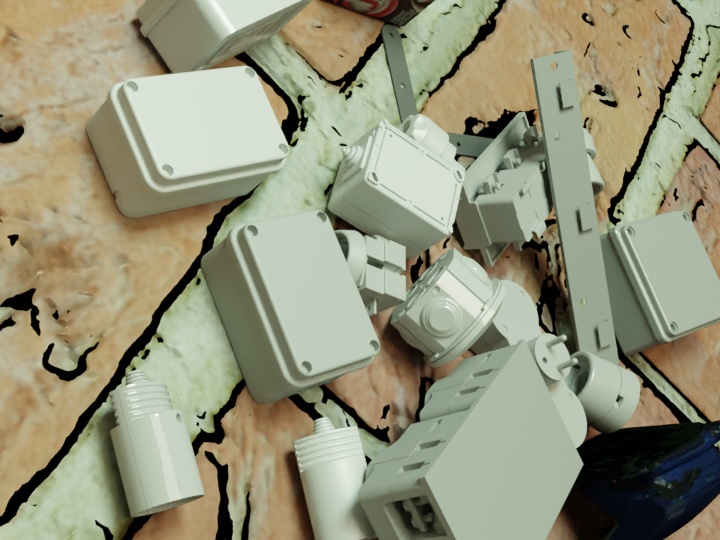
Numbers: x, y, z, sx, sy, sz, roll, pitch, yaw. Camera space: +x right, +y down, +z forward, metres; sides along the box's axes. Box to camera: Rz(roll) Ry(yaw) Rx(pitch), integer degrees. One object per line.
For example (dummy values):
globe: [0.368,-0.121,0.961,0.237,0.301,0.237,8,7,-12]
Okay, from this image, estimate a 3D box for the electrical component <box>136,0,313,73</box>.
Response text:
electrical component: [-0.094,-0.191,0.769,0.113,0.078,0.057,-38,97,-43]

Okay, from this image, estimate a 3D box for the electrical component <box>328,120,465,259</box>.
electrical component: [0.020,-0.061,0.803,0.096,0.061,0.061,31,52,-22]

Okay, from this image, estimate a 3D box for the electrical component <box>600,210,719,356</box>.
electrical component: [0.265,0.010,0.961,0.109,0.056,0.108,-13,77,-41]

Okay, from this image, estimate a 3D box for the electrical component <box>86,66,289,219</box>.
electrical component: [-0.113,-0.087,0.716,0.113,0.057,0.078,-17,79,-42]

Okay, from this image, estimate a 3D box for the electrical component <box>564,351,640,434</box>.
electrical component: [0.187,0.096,0.861,0.047,0.055,0.055,28,54,-20]

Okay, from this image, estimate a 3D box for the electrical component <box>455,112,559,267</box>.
electrical component: [0.132,-0.069,0.885,0.121,0.063,0.078,-47,124,-42]

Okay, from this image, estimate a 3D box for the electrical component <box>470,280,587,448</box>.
electrical component: [0.134,0.071,0.818,0.052,0.074,0.138,-17,79,-42]

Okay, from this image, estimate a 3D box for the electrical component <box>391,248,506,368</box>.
electrical component: [0.064,0.027,0.782,0.051,0.080,0.080,42,49,-6]

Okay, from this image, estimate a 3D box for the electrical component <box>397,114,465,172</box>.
electrical component: [0.056,-0.092,0.860,0.062,0.043,0.043,36,51,-20]

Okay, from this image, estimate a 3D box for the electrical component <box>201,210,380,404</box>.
electrical component: [-0.045,0.023,0.713,0.078,0.057,0.113,-14,77,-41]

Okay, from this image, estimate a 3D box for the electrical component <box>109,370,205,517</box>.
electrical component: [-0.122,0.098,0.626,0.043,0.043,0.081,-6,72,-40]

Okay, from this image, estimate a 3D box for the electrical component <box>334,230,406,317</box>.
electrical component: [0.000,0.000,0.769,0.055,0.048,0.066,22,56,-37]

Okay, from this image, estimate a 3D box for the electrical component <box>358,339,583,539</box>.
electrical component: [0.077,0.139,0.717,0.105,0.060,0.186,64,34,-10]

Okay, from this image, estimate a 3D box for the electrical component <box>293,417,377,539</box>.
electrical component: [-0.015,0.135,0.690,0.043,0.043,0.081,-2,69,-38]

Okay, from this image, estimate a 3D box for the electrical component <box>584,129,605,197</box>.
electrical component: [0.191,-0.094,0.965,0.045,0.045,0.055,6,64,-36]
